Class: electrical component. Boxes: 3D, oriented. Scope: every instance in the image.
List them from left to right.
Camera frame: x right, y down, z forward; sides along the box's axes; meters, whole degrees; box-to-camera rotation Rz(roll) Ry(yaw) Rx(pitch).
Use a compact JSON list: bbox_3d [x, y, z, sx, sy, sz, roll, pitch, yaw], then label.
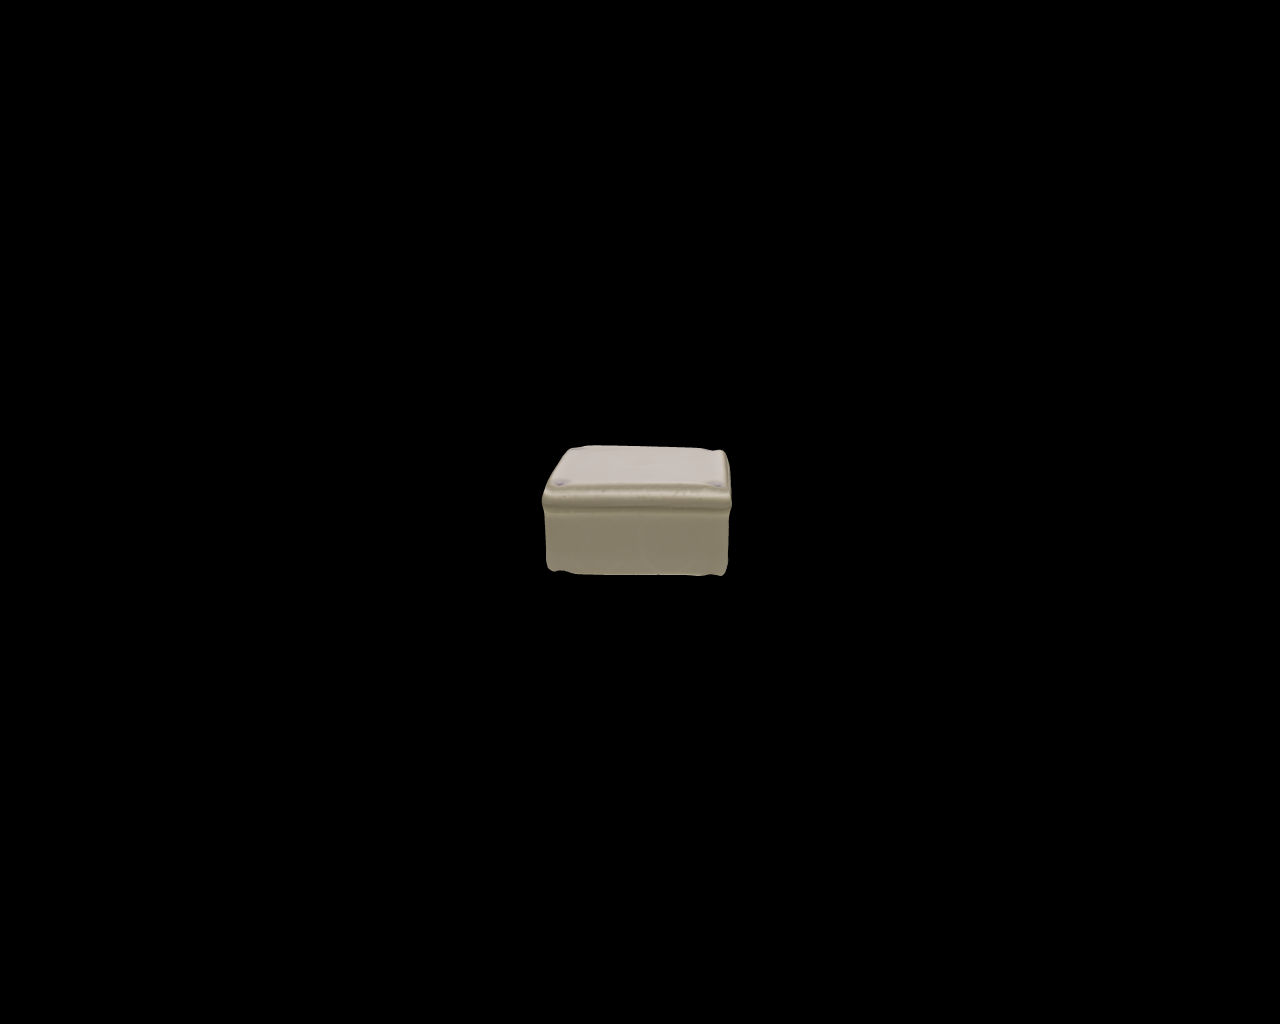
[{"bbox_3d":[0.001,-0.003,0.650,0.109,0.056,0.109,1,16,4],"label":"electrical component"}]
